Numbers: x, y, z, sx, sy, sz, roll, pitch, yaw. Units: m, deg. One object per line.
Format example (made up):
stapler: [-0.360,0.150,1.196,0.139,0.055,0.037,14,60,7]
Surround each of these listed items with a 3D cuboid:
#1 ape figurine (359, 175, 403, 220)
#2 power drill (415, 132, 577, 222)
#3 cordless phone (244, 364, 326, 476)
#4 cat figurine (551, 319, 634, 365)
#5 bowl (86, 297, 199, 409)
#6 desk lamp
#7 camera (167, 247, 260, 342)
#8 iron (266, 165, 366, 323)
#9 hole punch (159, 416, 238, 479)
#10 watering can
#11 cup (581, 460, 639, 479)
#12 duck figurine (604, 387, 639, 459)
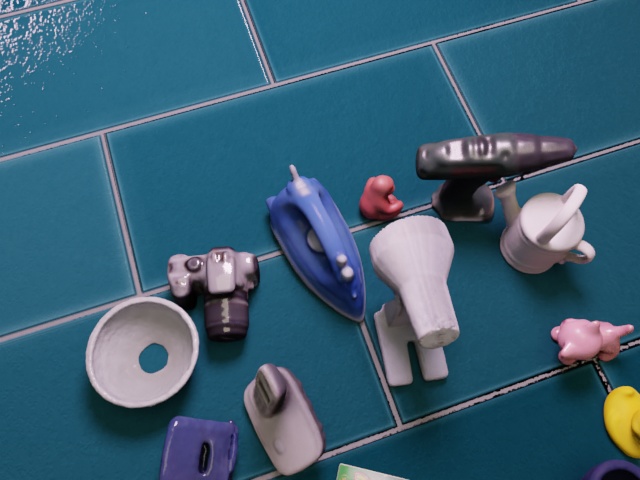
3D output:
ape figurine: [0.104,-0.078,0.973,0.076,0.092,0.077,-20,70,-8]
power drill: [0.262,-0.104,0.923,0.229,0.208,0.075,0,68,-1]
cordless phone: [-0.051,0.245,0.793,0.094,0.185,0.147,-30,72,-11]
cat figurine: [0.412,0.149,0.874,0.128,0.118,0.067,-9,69,-4]
bowl: [-0.263,0.175,0.877,0.167,0.075,0.167,0,68,-1]
desk lamp: [0.143,0.094,0.840,0.118,0.213,0.203,-9,69,-4]
camera: [-0.165,0.088,0.899,0.143,0.101,0.137,-5,69,-3]
iron: [0.008,0.003,0.913,0.119,0.141,0.258,-27,71,-11]
hole punch: [-0.170,0.308,0.817,0.101,0.091,0.108,4,68,1]
watering can: [0.352,-0.026,0.901,0.172,0.194,0.101,16,69,6]
cup: [0.394,0.366,0.801,0.118,0.095,0.091,-36,73,-14]
duck figurine: [0.474,0.267,0.846,0.077,0.086,0.104,-9,69,-4]
